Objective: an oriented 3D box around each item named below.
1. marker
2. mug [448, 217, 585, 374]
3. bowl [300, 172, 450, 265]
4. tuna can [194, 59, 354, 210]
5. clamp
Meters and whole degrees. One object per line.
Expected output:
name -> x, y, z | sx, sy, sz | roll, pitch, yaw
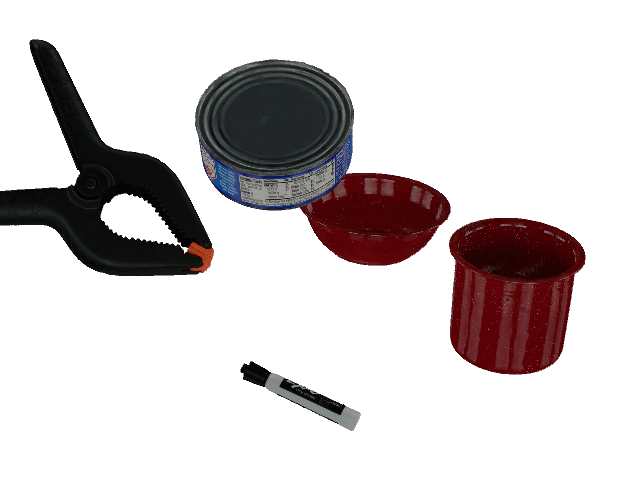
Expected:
marker -> -0.020, 0.145, 1.003 | 0.121, 0.020, 0.020 | 24, 5, 12
mug -> 0.131, 0.035, 0.763 | 0.093, 0.081, 0.117 | -8, 30, -15
bowl -> 0.055, -0.017, 1.139 | 0.162, 0.055, 0.162 | 2, 26, -1
tuna can -> -0.024, -0.058, 0.586 | 0.086, 0.086, 0.034 | 0, -38, 1
clamp -> -0.167, -0.046, 0.775 | 0.210, 0.164, 0.036 | 24, -19, -2
